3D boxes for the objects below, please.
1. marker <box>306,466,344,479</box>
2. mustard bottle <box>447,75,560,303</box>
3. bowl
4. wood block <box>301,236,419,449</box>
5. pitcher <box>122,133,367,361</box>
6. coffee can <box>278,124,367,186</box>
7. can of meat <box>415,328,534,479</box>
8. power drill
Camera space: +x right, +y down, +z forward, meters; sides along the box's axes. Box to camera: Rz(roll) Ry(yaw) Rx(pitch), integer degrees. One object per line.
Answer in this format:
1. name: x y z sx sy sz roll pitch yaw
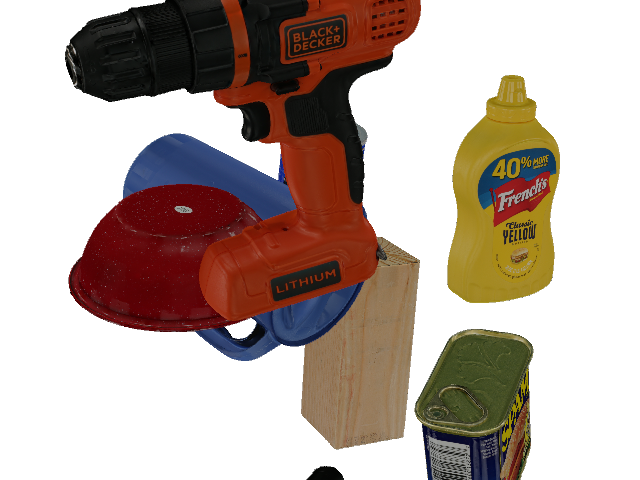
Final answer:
1. marker: -0.022 0.130 0.455 0.020 0.020 0.120 0 17 30
2. mustard bottle: 0.158 -0.045 0.910 0.096 0.192 0.058 -10 24 -21
3. bowl: -0.099 0.002 0.763 0.162 0.055 0.162 2 26 -1
4. wood block: 0.041 0.109 1.163 0.090 0.206 0.091 -5 20 -25
5. pitcher: -0.086 -0.002 1.035 0.243 0.145 0.148 31 33 32
6. coffee can: -0.002 -0.071 1.311 0.102 0.140 0.103 6 27 -3
7. can of meat: 0.102 0.121 0.688 0.058 0.084 0.102 6 33 23
8. power drill: -0.034 -0.049 0.568 0.184 0.188 0.057 -15 39 -19
